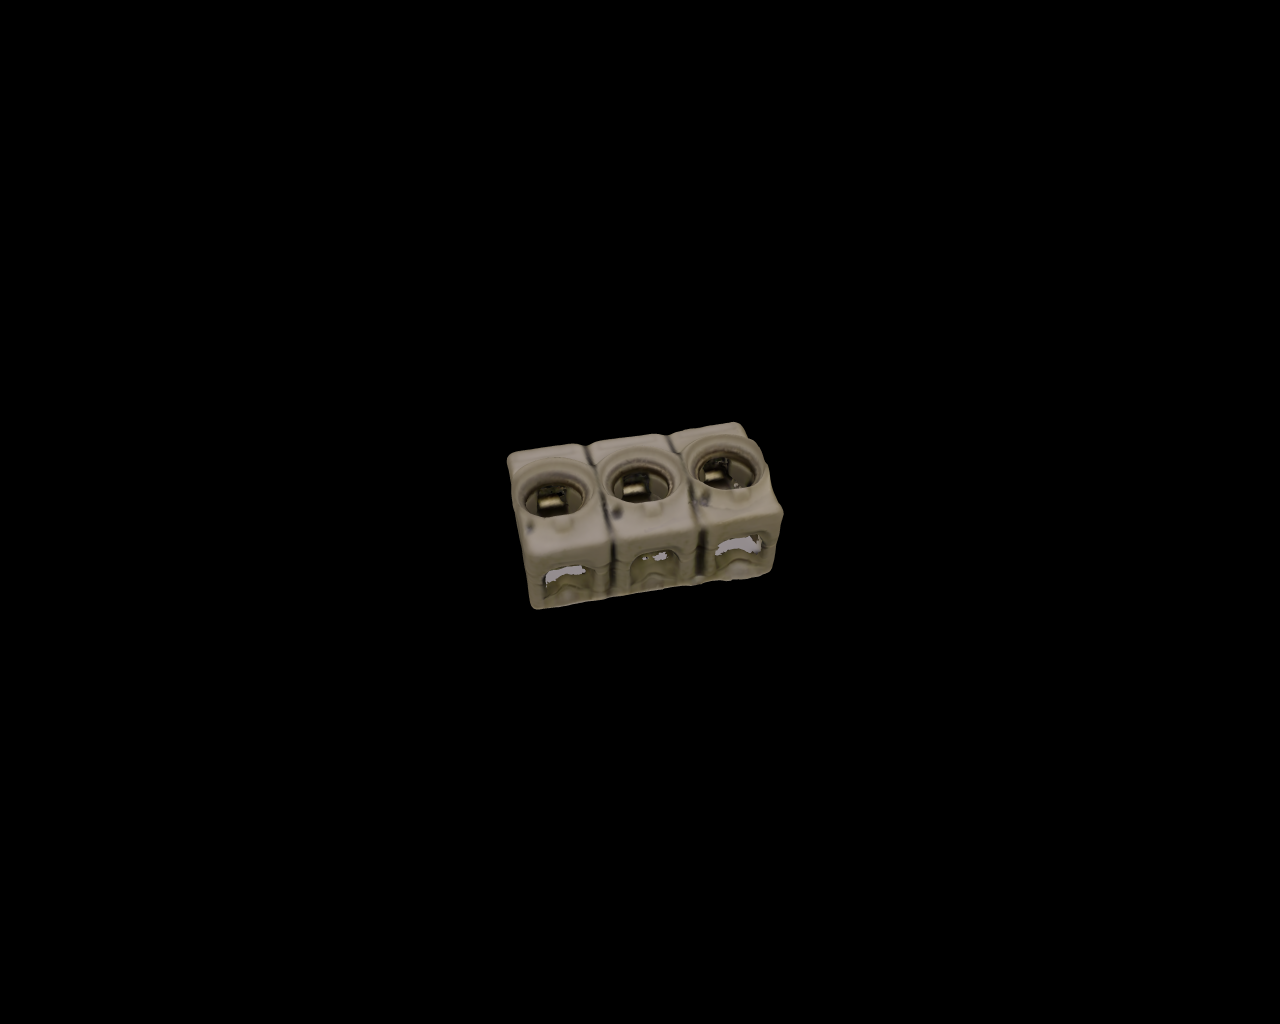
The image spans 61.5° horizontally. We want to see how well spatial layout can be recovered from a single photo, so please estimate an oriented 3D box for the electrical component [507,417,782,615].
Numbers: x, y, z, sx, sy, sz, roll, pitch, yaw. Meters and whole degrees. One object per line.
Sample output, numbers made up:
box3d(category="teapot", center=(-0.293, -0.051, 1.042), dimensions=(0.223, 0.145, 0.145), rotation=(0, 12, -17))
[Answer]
box3d(category="electrical component", center=(0.001, -0.003, 0.650), dimensions=(0.150, 0.090, 0.061), rotation=(-9, -43, -8))
